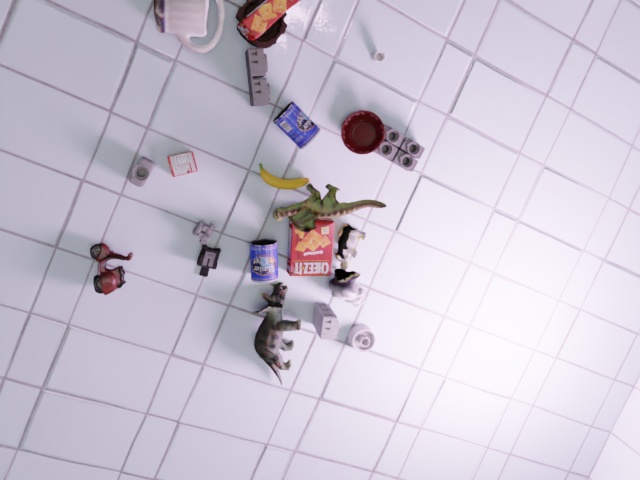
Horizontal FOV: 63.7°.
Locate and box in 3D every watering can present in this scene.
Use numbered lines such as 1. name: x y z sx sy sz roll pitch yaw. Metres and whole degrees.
1. watering can: -0.422 -0.788 1.670 0.224 0.105 0.345 1 101 -13

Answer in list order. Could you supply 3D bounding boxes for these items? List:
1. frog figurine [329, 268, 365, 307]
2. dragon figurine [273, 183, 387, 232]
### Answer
1. frog figurine: 0.108 0.202 1.992 0.137 0.125 0.157 -5 116 21
2. dragon figurine: 0.006 -0.091 1.816 0.247 0.411 0.120 -48 133 -40
